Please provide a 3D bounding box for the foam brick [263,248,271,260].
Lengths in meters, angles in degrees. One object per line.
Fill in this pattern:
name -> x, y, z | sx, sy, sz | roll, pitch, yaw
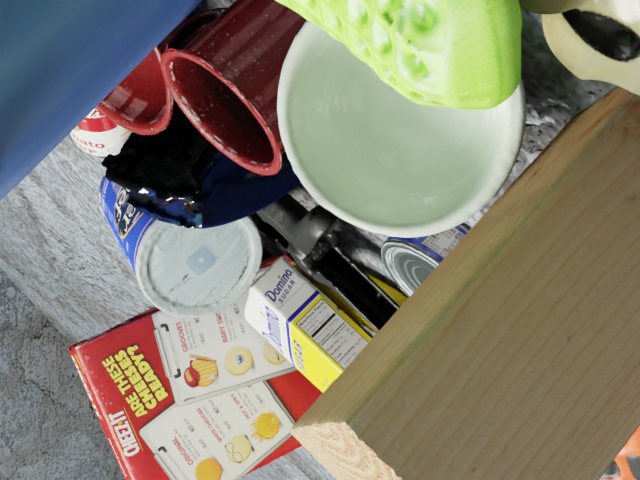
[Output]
foam brick -> -0.078, 0.046, 1.030 | 0.053, 0.078, 0.051 | 52, 161, -20

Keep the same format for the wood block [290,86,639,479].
wood block -> 0.095, 0.034, 0.452 | 0.091, 0.206, 0.090 | 44, 161, -2

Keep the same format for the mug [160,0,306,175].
mug -> -0.040, -0.103, 0.624 | 0.117, 0.081, 0.093 | 30, 157, 34

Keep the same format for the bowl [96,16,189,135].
bowl -> -0.140, -0.154, 0.738 | 0.162, 0.055, 0.162 | 35, 150, 24

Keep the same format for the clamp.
clamp -> -0.005, 0.001, 0.799 | 0.210, 0.036, 0.164 | 38, 167, 48

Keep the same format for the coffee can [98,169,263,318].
coffee can -> -0.119, -0.013, 0.888 | 0.102, 0.103, 0.140 | 57, 175, -35

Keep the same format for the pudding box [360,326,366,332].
pudding box -> 0.050, 0.137, 1.021 | 0.113, 0.039, 0.090 | 45, 161, -3

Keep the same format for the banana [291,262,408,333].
banana -> 0.040, 0.056, 0.871 | 0.198, 0.037, 0.069 | 32, 158, 30

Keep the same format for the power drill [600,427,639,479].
power drill -> 0.161, 0.110, 0.620 | 0.185, 0.057, 0.187 | -15, 125, 31

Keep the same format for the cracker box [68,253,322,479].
cracker box -> -0.091, 0.125, 0.948 | 0.164, 0.213, 0.072 | 67, 160, -2

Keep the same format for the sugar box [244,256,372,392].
sugar box -> 0.015, 0.098, 0.873 | 0.176, 0.048, 0.093 | 40, 160, 9

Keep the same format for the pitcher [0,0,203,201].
pitcher -> -0.167, -0.127, 0.582 | 0.149, 0.242, 0.145 | 48, 161, -12

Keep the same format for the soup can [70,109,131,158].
soup can -> -0.189, -0.122, 0.912 | 0.068, 0.068, 0.102 | 39, 162, 12

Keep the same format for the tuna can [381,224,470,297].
tuna can -> 0.083, 0.020, 0.714 | 0.086, 0.033, 0.086 | 38, 160, 16
